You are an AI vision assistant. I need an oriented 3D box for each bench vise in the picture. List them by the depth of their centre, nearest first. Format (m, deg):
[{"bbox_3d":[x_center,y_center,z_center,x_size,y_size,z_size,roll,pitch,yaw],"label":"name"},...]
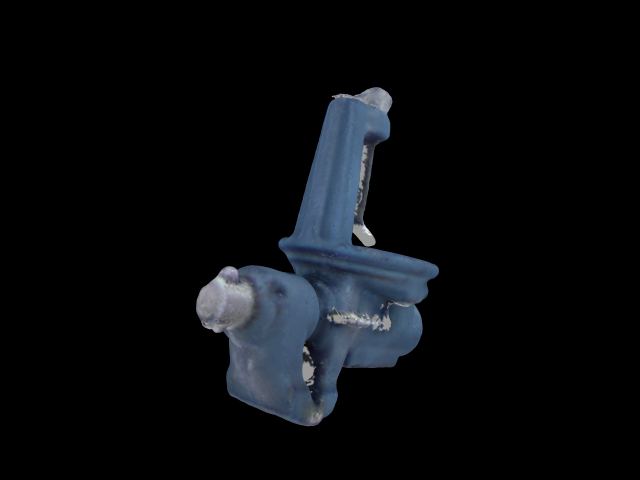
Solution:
[{"bbox_3d":[0.015,0.002,0.395,0.121,0.220,0.208,3,9,21],"label":"bench vise"}]
